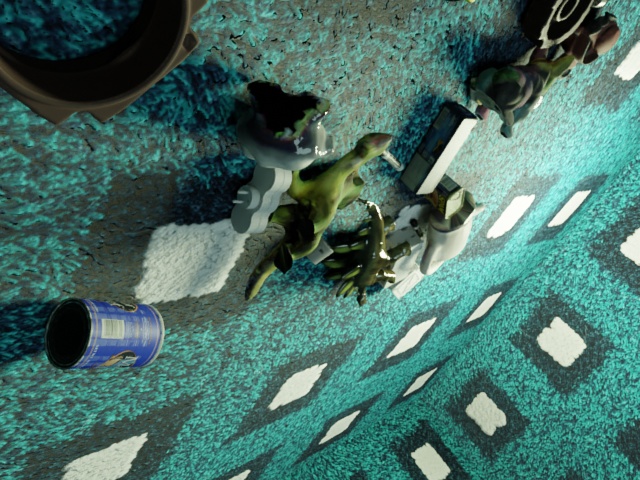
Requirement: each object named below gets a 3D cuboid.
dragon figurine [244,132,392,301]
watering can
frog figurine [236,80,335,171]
[{"bbox_3d":[0.003,-0.048,0.961,0.245,0.123,0.402,-24,157,-45],"label":"dragon figurine"},{"bbox_3d":[0.373,-0.052,1.411,0.353,0.105,0.219,-46,151,-28],"label":"watering can"},{"bbox_3d":[-0.047,-0.139,0.747,0.137,0.125,0.156,-3,155,-1],"label":"frog figurine"}]
